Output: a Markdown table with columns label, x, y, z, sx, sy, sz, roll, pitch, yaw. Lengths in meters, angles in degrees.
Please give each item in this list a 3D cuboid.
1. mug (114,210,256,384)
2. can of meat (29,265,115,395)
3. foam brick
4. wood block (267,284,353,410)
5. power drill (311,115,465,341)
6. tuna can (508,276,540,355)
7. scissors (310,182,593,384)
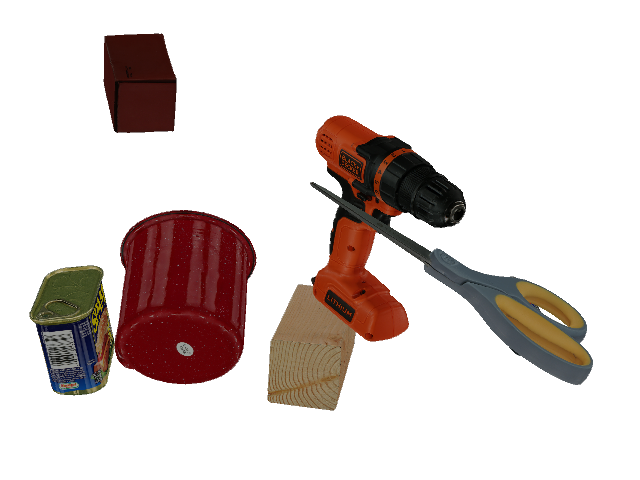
| label | x | y | z | sx | sy | sz | roll | pitch | yaw |
| --- | --- | --- | --- | --- | --- | --- | --- | --- | --- |
| mug | -0.099 | 0.046 | 0.712 | 0.117 | 0.081 | 0.093 | -32 | -51 | 30 |
| can of meat | -0.228 | 0.084 | 0.998 | 0.057 | 0.084 | 0.102 | -6 | 26 | 0 |
| foam brick | -0.155 | -0.135 | 0.909 | 0.053 | 0.051 | 0.078 | -4 | 41 | -15 |
| wood block | -0.006 | 0.138 | 1.427 | 0.091 | 0.090 | 0.206 | 6 | 18 | 6 |
| power drill | 0.056 | -0.004 | 0.986 | 0.057 | 0.188 | 0.185 | -13 | 34 | -32 |
| tuna can | 0.219 | 0.085 | 1.196 | 0.033 | 0.086 | 0.086 | -26 | 3 | -7 |
| scissors | 0.090 | 0.017 | 0.671 | 0.202 | 0.016 | 0.096 | 40 | 26 | 20 |
